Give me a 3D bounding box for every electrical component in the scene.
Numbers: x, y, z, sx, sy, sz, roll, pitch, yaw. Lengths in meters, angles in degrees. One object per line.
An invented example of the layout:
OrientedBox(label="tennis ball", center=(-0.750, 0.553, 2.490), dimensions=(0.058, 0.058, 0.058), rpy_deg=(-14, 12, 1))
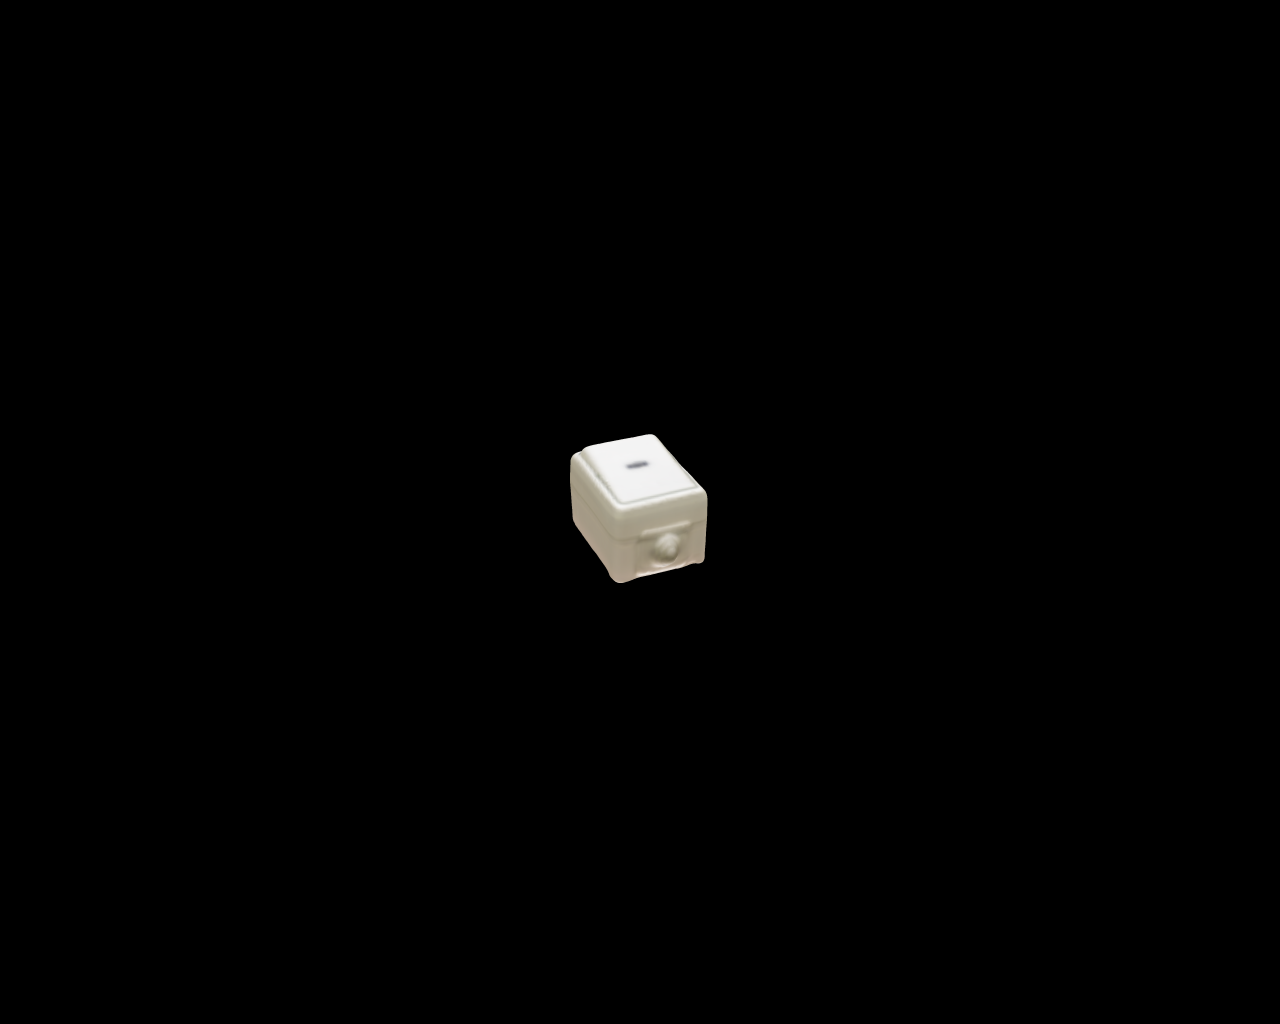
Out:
OrientedBox(label="electrical component", center=(0.001, -0.003, 0.650), dimensions=(0.062, 0.061, 0.096), rpy_deg=(-12, 33, -19))
